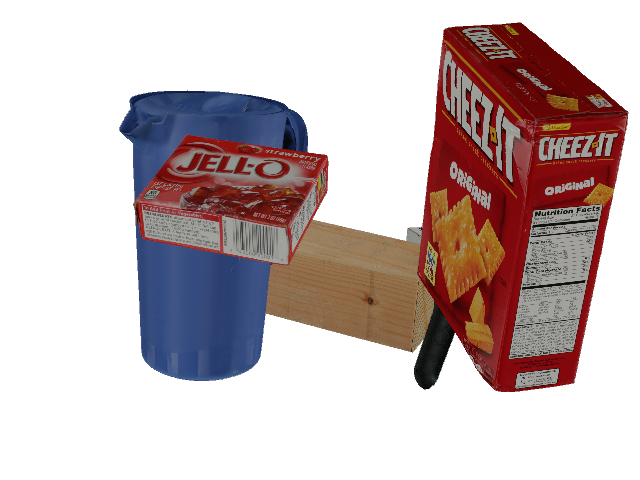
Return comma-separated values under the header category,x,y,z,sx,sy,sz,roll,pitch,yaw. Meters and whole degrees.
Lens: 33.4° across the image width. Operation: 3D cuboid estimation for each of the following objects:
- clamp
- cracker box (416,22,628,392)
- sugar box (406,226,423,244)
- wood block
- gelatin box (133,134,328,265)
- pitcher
category,x,y,z,sx,sy,sz,roll,pitch,yaw
clamp,0.120,0.048,0.941,0.120,0.171,0.039,-15,0,-35
cracker box,0.132,-0.025,0.760,0.072,0.214,0.164,-7,32,-14
sugar box,0.187,0.028,1.282,0.176,0.093,0.048,-6,20,-23
wood block,0.023,0.043,1.174,0.206,0.091,0.090,14,26,22
gelatin box,-0.048,-0.025,0.592,0.089,0.030,0.073,10,38,14
pitcher,-0.092,-0.009,0.937,0.149,0.243,0.145,4,16,1
